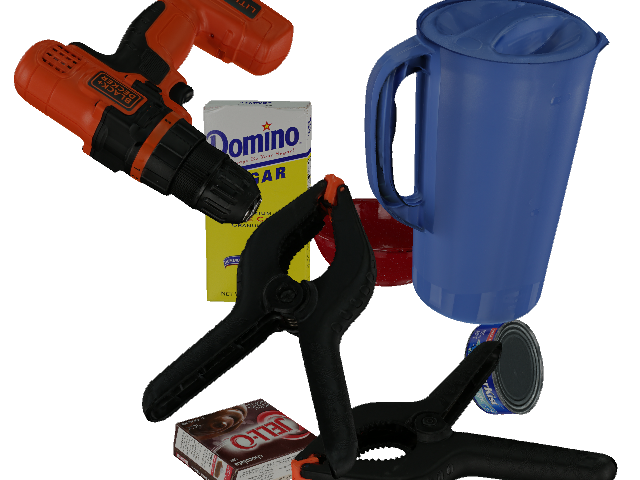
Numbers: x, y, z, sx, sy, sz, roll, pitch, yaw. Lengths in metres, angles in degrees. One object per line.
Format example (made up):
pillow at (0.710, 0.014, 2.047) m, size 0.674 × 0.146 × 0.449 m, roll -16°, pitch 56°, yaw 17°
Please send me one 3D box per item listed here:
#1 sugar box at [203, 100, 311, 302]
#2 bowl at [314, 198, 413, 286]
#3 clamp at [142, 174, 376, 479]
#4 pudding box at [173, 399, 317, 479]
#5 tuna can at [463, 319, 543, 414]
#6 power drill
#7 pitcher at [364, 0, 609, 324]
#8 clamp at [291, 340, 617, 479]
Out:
sugar box at (-0.055, -0.034, 0.944) m, size 0.093 × 0.176 × 0.048 m, roll 1°, pitch 15°, yaw 4°
bowl at (0.063, 0.006, 1.106) m, size 0.162 × 0.055 × 0.162 m, roll 2°, pitch 20°, yaw -1°
clamp at (-0.008, 0.045, 0.586) m, size 0.120 × 0.171 × 0.039 m, roll 24°, pitch -19°, yaw 14°
pudding box at (-0.069, 0.195, 1.006) m, size 0.113 × 0.039 × 0.090 m, roll -12°, pitch 28°, yaw -44°
tuna can at (0.167, 0.116, 0.975) m, size 0.034 × 0.086 × 0.085 m, roll -10°, pitch -6°, yaw 41°
power drill at (-0.091, -0.110, 0.752) m, size 0.184 × 0.187 × 0.057 m, roll 34°, pitch -45°, yaw 0°
pitcher at (0.122, -0.057, 0.826) m, size 0.149 × 0.243 × 0.144 m, roll 15°, pitch 35°, yaw 19°
clamp at (0.077, 0.134, 0.752) m, size 0.209 × 0.036 × 0.165 m, roll -9°, pitch 29°, yaw -11°
